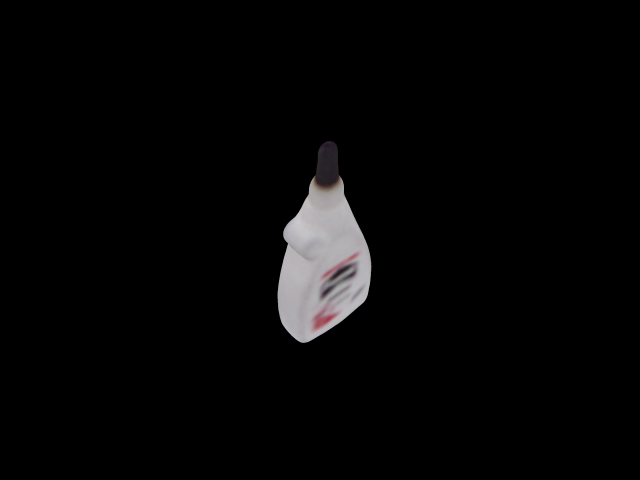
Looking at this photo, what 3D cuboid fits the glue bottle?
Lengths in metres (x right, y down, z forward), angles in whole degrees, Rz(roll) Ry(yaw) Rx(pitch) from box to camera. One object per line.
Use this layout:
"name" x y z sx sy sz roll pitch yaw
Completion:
"glue bottle" 0.004 0.001 0.400 0.078 0.173 0.037 -36 58 -27
